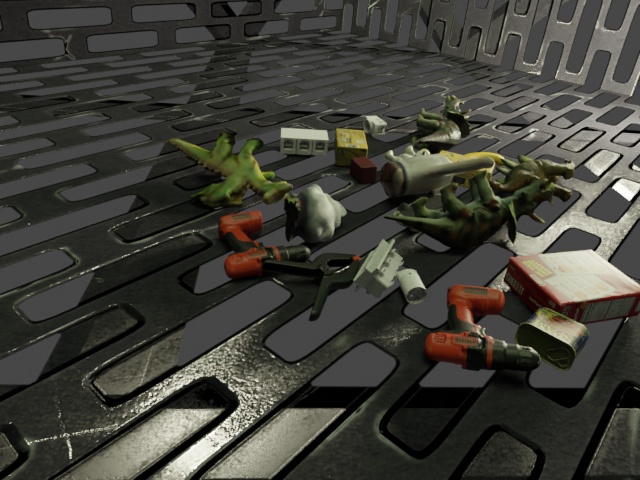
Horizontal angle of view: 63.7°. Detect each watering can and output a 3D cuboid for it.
[{"bbox_3d":[0.291,-0.179,1.367,0.225,0.104,0.347,-11,3,-11],"label":"watering can"}]

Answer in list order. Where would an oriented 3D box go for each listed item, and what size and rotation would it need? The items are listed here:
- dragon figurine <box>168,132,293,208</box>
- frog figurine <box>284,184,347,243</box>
[{"bbox_3d":[-0.262,-0.175,1.369,0.411,0.119,0.248,10,39,10],"label":"dragon figurine"},{"bbox_3d":[0.004,-0.061,1.202,0.160,0.120,0.140,-2,63,-29],"label":"frog figurine"}]
